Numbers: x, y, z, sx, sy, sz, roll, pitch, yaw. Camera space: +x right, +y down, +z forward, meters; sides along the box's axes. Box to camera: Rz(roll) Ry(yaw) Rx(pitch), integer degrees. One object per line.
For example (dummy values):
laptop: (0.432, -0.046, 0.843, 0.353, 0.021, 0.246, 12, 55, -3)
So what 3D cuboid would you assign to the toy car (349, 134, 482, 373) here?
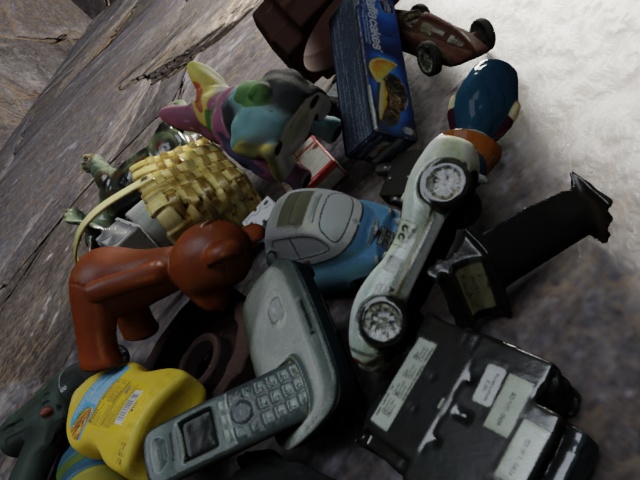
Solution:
toy car: (0.078, 0.013, 0.439, 0.056, 0.073, 0.201, 24, 88, 27)

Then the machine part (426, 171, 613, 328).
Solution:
machine part: (0.151, 0.009, 0.403, 0.139, 0.084, 0.039, -34, 30, 2)

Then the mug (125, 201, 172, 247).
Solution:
mug: (-0.231, -0.043, 0.834, 0.107, 0.081, 0.109, -46, 0, -12)

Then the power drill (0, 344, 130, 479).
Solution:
power drill: (-0.331, 0.252, 0.656, 0.232, 0.086, 0.207, -31, 44, 23)

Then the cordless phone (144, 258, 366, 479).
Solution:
cordless phone: (-0.067, 0.114, 0.453, 0.184, 0.088, 0.147, -25, 55, 2)

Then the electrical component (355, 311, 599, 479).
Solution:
electrical component: (0.104, 0.125, 0.357, 0.134, 0.058, 0.115, 22, 76, 51)

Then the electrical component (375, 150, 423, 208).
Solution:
electrical component: (0.091, -0.064, 0.567, 0.094, 0.021, 0.063, 5, 62, 46)

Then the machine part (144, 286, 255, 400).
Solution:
machine part: (-0.118, 0.134, 0.570, 0.179, 0.056, 0.179, -27, 42, 27)

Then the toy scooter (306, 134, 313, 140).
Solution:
toy scooter: (-0.061, -0.184, 0.783, 0.184, 0.075, 0.135, 7, 65, 52)

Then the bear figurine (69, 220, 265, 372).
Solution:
bear figurine: (-0.150, 0.050, 0.556, 0.196, 0.131, 0.120, -7, 13, 10)

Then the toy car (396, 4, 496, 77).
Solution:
toy car: (0.127, -0.252, 0.656, 0.089, 0.053, 0.202, -23, 34, -10)

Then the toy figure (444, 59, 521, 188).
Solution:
toy figure: (0.150, -0.101, 0.515, 0.064, 0.057, 0.154, 1, 63, 52)

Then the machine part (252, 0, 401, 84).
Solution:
machine part: (0.016, -0.321, 0.727, 0.201, 0.087, 0.201, -43, -8, 7)

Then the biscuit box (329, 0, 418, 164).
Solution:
biscuit box: (0.058, -0.190, 0.618, 0.063, 0.059, 0.202, -36, 54, 54)

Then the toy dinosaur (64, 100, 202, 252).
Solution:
toy dinosaur: (-0.277, -0.111, 0.907, 0.405, 0.131, 0.192, -36, 50, 8)

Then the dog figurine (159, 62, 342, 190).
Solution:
dog figurine: (-0.098, -0.148, 0.624, 0.219, 0.191, 0.108, 26, 87, 18)

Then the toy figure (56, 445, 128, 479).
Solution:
toy figure: (-0.223, 0.256, 0.534, 0.082, 0.089, 0.180, -62, 38, 13)

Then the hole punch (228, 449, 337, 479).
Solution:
hole punch: (-0.031, 0.229, 0.389, 0.142, 0.092, 0.116, -3, 25, 47)

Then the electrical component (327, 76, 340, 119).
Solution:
electrical component: (0.057, -0.207, 0.709, 0.119, 0.047, 0.075, -52, 38, -3)

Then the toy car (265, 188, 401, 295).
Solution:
toy car: (-0.001, -0.002, 0.538, 0.162, 0.102, 0.109, -7, 54, 44)
